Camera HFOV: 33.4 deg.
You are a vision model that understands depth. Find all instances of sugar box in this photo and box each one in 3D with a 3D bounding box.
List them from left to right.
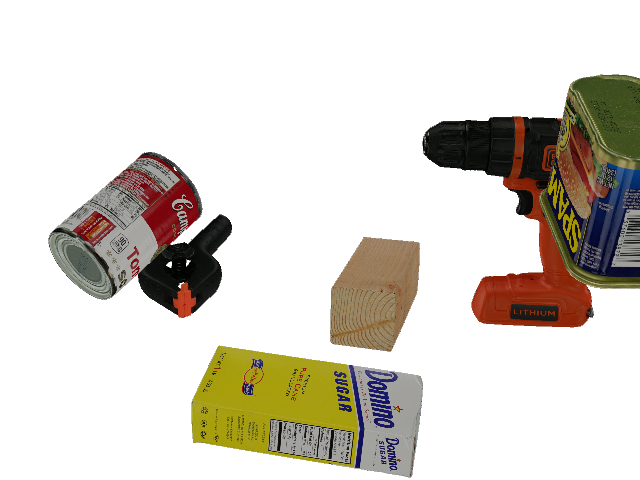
[{"bbox_3d":[-0.008,0.134,0.857,0.176,0.048,0.093,5,25,7],"label":"sugar box"}]

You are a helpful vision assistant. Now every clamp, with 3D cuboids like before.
[{"bbox_3d":[-0.130,0.018,1.046,0.120,0.039,0.172,-14,33,-15],"label":"clamp"}]

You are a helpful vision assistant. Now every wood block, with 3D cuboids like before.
[{"bbox_3d":[0.082,0.073,1.550,0.091,0.090,0.206,6,21,13],"label":"wood block"}]

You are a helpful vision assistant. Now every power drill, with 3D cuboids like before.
[{"bbox_3d":[0.177,-0.017,0.931,0.184,0.188,0.057,3,27,4],"label":"power drill"}]

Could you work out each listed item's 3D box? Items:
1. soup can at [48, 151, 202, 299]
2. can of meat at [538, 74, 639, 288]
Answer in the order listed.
[{"bbox_3d":[-0.149,-0.012,0.818,0.069,0.068,0.102,0,38,48],"label":"soup can"},{"bbox_3d":[0.168,-0.036,0.612,0.057,0.084,0.102,1,37,-4],"label":"can of meat"}]
